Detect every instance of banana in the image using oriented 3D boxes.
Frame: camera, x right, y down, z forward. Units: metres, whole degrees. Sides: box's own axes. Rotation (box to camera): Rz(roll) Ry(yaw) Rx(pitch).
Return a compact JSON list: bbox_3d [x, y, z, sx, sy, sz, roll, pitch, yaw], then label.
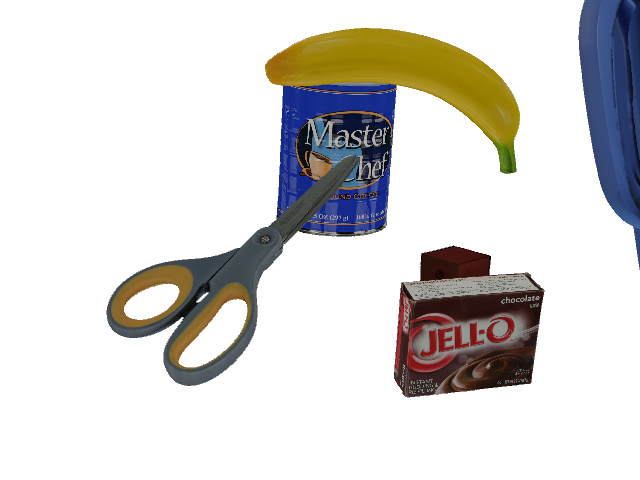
[{"bbox_3d":[0.063,-0.110,0.741,0.197,0.069,0.037,20,-2,-12],"label":"banana"}]

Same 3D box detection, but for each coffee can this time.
[{"bbox_3d":[0.014,-0.085,0.959,0.103,0.140,0.103,3,17,-1],"label":"coffee can"}]

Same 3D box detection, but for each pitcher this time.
[{"bbox_3d":[0.222,-0.060,0.593,0.149,0.243,0.145,-6,21,12],"label":"pitcher"}]

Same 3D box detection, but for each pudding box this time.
[{"bbox_3d":[0.118,0.075,0.863,0.113,0.090,0.039,-6,28,-14],"label":"pudding box"}]

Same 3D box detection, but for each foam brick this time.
[{"bbox_3d":[0.136,0.051,1.088,0.051,0.078,0.053,-13,20,-39],"label":"foam brick"}]

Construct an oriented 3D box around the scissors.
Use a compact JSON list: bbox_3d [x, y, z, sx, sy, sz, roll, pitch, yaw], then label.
[{"bbox_3d":[-0.053,0.004,0.638,0.096,0.016,0.201,12,46,17],"label":"scissors"}]
